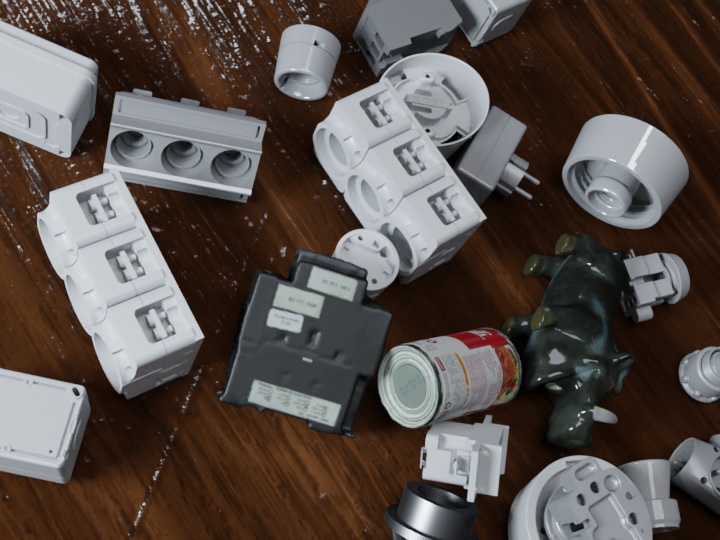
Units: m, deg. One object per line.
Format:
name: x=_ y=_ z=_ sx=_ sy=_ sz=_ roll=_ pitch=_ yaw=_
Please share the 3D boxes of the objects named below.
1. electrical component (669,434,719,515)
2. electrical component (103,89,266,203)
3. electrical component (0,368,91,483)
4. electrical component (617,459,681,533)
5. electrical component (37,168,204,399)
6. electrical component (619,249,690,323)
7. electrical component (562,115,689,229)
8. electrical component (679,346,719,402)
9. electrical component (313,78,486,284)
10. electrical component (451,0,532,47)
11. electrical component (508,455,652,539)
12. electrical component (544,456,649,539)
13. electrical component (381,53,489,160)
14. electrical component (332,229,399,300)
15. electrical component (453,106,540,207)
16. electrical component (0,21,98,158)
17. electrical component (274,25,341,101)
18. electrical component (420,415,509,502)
electrical component: x=0.315 y=0.170 z=0.932 sx=0.077 sy=0.044 sz=0.079 roll=34 pitch=61 yaw=-1
electrical component: x=-0.146 y=-0.107 z=0.896 sx=0.121 sy=0.078 sz=0.063 roll=10 pitch=36 yaw=-13
electrical component: x=-0.250 y=0.112 z=0.777 sx=0.096 sy=0.061 sz=0.061 roll=13 pitch=64 yaw=-3
electrical component: x=0.242 y=0.190 z=0.900 sx=0.045 sy=0.045 sz=0.055 roll=2 pitch=67 yaw=-16
electrical component: x=-0.186 y=0.013 z=0.820 sx=0.062 sy=0.089 sz=0.150 roll=-23 pitch=76 yaw=-25
electrical component: x=0.268 y=0.011 z=0.988 sx=0.055 sy=0.048 sz=0.066 roll=-13 pitch=72 yaw=-14
electrical component: x=0.238 y=-0.083 z=0.987 sx=0.108 sy=0.108 sz=0.060 roll=35 pitch=68 yaw=0
electrical component: x=0.319 y=0.088 z=0.959 sx=0.048 sy=0.062 sz=0.048 roll=7 pitch=65 yaw=-15
electrical component: x=0.027 y=-0.073 z=0.924 sx=0.062 sy=0.089 sz=0.150 roll=-29 pitch=78 yaw=-26
electrical component: x=0.119 y=-0.281 z=1.060 sx=0.061 sy=0.061 sz=0.096 roll=-28 pitch=78 yaw=-26
electrical component: x=0.171 y=0.208 z=0.861 sx=0.108 sy=0.060 sz=0.108 roll=7 pitch=65 yaw=-14
electrical component: x=0.173 y=0.184 z=0.804 sx=0.058 sy=0.057 sz=0.078 roll=-25 pitch=76 yaw=-25
electrical component: x=0.060 y=-0.146 z=0.981 sx=0.099 sy=0.064 sz=0.099 roll=7 pitch=65 yaw=-14
electrical component: x=0.000 y=0.000 z=0.908 sx=0.055 sy=0.047 sz=0.055 roll=7 pitch=65 yaw=-15
electrical component: x=0.130 y=-0.092 z=0.989 sx=0.076 sy=0.047 sz=0.083 roll=32 pitch=62 yaw=-2
electrical component: x=-0.274 y=-0.150 z=0.872 sx=0.113 sy=0.078 sz=0.057 roll=23 pitch=65 yaw=-7
electrical component: x=-0.049 y=-0.186 z=0.972 sx=0.055 sy=0.055 sz=0.047 roll=16 pitch=67 yaw=-10
electrical component: x=0.083 y=0.147 z=0.855 sx=0.064 sy=0.081 sz=0.042 roll=6 pitch=103 yaw=13
